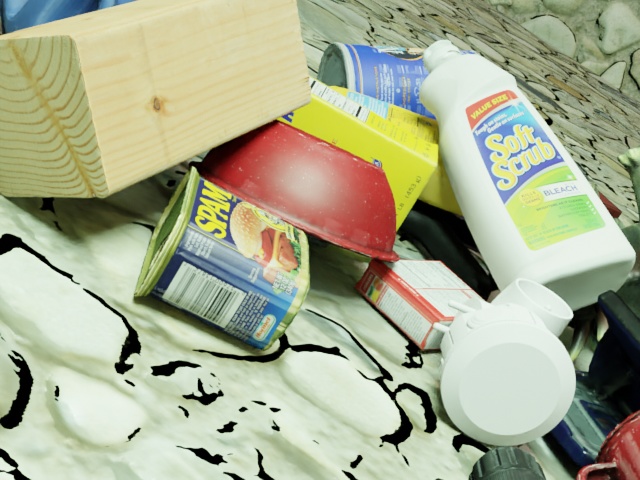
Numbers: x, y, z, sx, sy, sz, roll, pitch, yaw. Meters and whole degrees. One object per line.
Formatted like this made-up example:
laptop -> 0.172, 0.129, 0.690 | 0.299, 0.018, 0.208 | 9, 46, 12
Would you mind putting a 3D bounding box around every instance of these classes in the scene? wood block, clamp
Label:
wood block -> -0.101, -0.101, 0.661 | 0.090, 0.091, 0.205 | 3, 21, 33
clamp -> 0.090, -0.016, 0.912 | 0.210, 0.036, 0.164 | 33, 21, 14

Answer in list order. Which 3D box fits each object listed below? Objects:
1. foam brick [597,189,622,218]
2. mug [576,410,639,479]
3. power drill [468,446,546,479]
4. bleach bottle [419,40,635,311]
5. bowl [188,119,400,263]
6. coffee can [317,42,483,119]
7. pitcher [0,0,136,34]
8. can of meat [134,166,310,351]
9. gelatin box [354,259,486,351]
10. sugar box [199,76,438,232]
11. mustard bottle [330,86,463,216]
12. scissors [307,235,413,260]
foam brick -> 0.255, -0.017, 1.080 | 0.052, 0.078, 0.051 | 18, 23, -34
mug -> 0.206, 0.152, 0.617 | 0.117, 0.093, 0.081 | 4, 31, -11
power drill -> 0.164, 0.161, 0.490 | 0.187, 0.057, 0.184 | 2, 25, -1
bleach bottle -> 0.136, -0.059, 0.824 | 0.102, 0.068, 0.251 | -16, 57, -16
bowl -> -0.007, -0.043, 0.742 | 0.162, 0.055, 0.162 | 24, 6, -3
coffee can -> 0.076, -0.131, 1.008 | 0.140, 0.103, 0.103 | 0, 30, -17
pitcher -> -0.119, -0.176, 0.860 | 0.149, 0.145, 0.242 | 39, 19, 30
can of meat -> -0.055, 0.012, 0.625 | 0.084, 0.057, 0.102 | 28, 21, -13
gelatin box -> 0.080, 0.046, 0.764 | 0.089, 0.030, 0.073 | 4, 31, -50
sugar box -> -0.006, -0.071, 0.829 | 0.176, 0.093, 0.048 | 27, 26, -5
mustard bottle -> 0.046, -0.084, 0.896 | 0.191, 0.058, 0.096 | 20, 35, -3
scissors -> -0.005, 0.001, 0.770 | 0.201, 0.016, 0.096 | 23, 19, -16
